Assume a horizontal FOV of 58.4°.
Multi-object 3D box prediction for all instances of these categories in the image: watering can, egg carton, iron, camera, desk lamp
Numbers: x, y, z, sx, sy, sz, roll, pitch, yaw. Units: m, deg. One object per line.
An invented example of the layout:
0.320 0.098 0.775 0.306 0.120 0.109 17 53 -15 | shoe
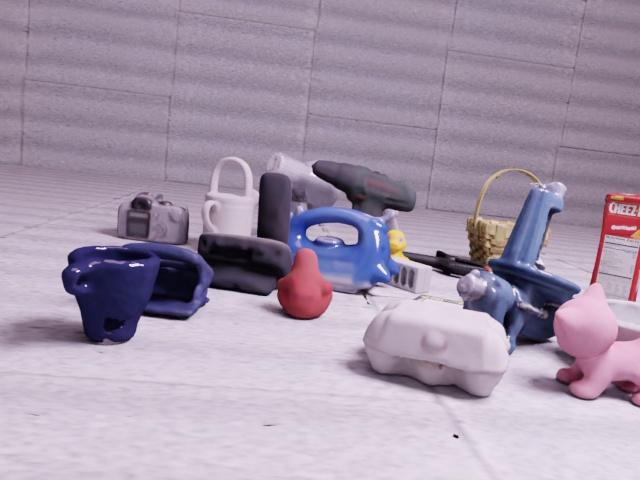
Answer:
-0.183 -0.072 1.170 0.101 0.194 0.173 7 9 2 | watering can
0.124 0.111 0.611 0.150 0.069 0.107 9 9 17 | egg carton
0.009 0.004 0.993 0.257 0.141 0.119 9 9 16 | iron
-0.345 -0.054 1.235 0.143 0.101 0.137 7 9 2 | camera
-0.056 -0.085 1.287 0.204 0.213 0.117 -1 12 -43 | desk lamp

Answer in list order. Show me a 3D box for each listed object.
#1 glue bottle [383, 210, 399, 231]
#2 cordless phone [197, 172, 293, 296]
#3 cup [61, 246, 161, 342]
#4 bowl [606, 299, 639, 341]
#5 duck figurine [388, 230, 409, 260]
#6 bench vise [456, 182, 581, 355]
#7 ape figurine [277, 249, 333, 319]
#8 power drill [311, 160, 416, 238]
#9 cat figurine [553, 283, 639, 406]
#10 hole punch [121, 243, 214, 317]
0.149 -0.045 1.316 0.078 0.173 0.037 7 9 3 | glue bottle
-0.111 -0.017 0.890 0.147 0.185 0.094 7 9 2 | cordless phone
-0.222 0.060 0.592 0.091 0.095 0.118 9 9 15 | cup
0.393 0.127 0.699 0.167 0.075 0.167 7 8 -1 | bowl
0.152 0.022 1.173 0.077 0.086 0.105 9 9 13 | duck figurine
0.263 0.034 0.726 0.121 0.220 0.208 12 10 33 | bench vise
-0.020 0.057 0.783 0.077 0.092 0.076 8 9 6 | ape figurine
0.085 -0.056 1.224 0.229 0.208 0.075 6 9 -5 | power drill
0.303 0.107 0.612 0.127 0.118 0.067 7 9 1 | cat figurine
-0.197 0.043 0.738 0.108 0.091 0.101 7 9 3 | hole punch
